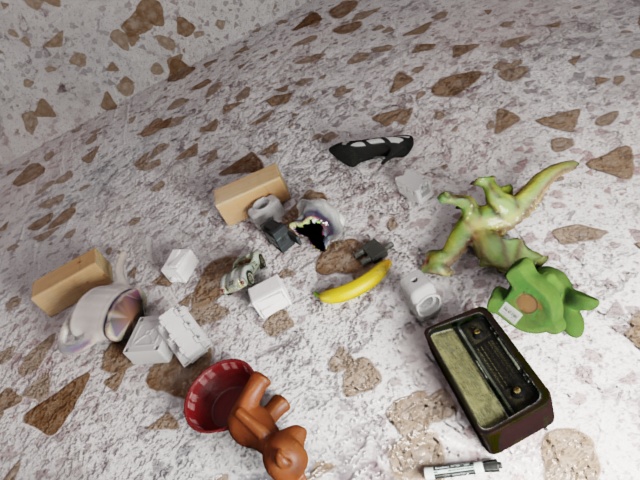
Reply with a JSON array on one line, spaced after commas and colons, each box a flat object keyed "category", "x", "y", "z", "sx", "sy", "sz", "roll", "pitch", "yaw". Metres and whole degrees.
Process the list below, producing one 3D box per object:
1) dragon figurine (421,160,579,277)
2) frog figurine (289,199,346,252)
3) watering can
[{"category": "dragon figurine", "x": 0.405, "y": -0.027, "z": 1.119, "sx": 0.409, "sy": 0.120, "sz": 0.248, "roll": -20, "pitch": 56, "yaw": 10}, {"category": "frog figurine", "x": 0.004, "y": -0.068, "z": 1.346, "sx": 0.137, "sy": 0.120, "sz": 0.163, "roll": 22, "pitch": 41, "yaw": 4}, {"category": "watering can", "x": -0.563, "y": 0.159, "z": 1.395, "sx": 0.224, "sy": 0.102, "sz": 0.356, "roll": -1, "pitch": 46, "yaw": 27}]
